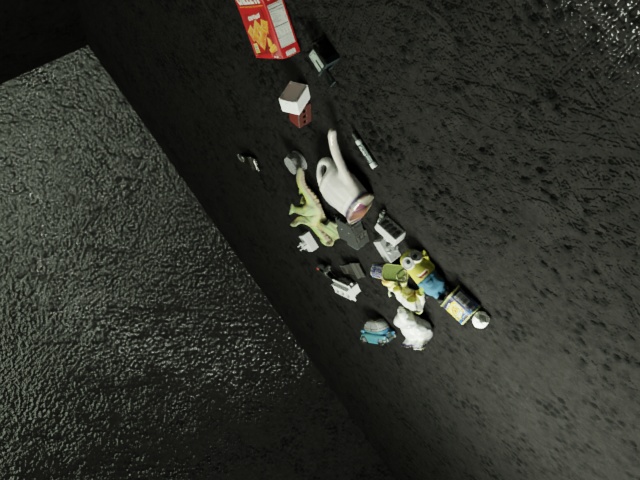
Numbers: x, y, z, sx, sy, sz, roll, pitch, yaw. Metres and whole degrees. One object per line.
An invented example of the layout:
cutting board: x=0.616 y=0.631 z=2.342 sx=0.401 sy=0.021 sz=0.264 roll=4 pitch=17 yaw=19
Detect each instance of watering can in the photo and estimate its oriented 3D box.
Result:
watering can: x=0.071 y=-0.181 z=1.606 sx=0.226 sy=0.105 sz=0.341 roll=47 pitch=159 yaw=16

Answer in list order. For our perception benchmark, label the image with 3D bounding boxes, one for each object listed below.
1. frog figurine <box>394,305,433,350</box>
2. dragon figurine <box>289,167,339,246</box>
frog figurine: x=0.320 y=0.290 z=1.797 sx=0.138 sy=0.123 sz=0.158 roll=-150 pitch=39 yaw=-77
dragon figurine: x=0.006 y=-0.098 z=1.942 sx=0.244 sy=0.124 sz=0.401 roll=30 pitch=155 yaw=14
